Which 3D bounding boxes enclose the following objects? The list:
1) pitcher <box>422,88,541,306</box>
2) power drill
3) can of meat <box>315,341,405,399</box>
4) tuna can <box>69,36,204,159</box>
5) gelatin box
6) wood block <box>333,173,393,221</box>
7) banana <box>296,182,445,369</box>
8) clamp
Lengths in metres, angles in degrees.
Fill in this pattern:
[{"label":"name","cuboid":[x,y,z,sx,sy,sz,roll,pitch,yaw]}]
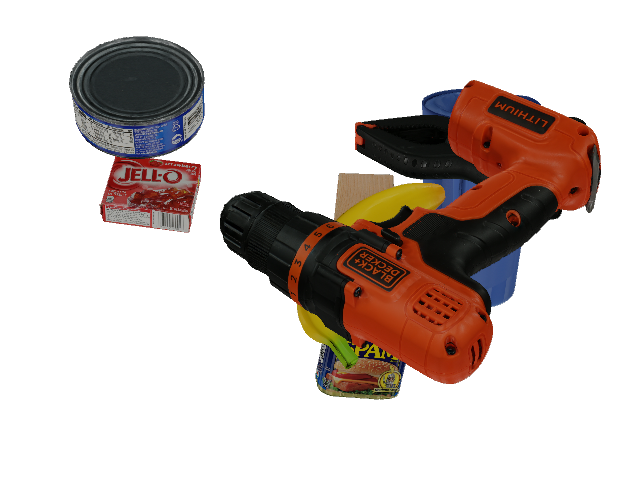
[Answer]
[{"label":"pitcher","cuboid":[0.175,-0.045,1.230,0.149,0.243,0.145,-9,24,-21]},{"label":"power drill","cuboid":[0.058,-0.018,0.622,0.185,0.057,0.187,31,59,32]},{"label":"can of meat","cuboid":[0.049,0.131,1.216,0.102,0.084,0.057,6,24,-12]},{"label":"tuna can","cuboid":[-0.118,-0.093,0.693,0.086,0.086,0.034,0,-42,-4]},{"label":"gelatin box","cuboid":[-0.168,-0.048,1.064,0.089,0.073,0.030,8,-43,-1]},{"label":"wood block","cuboid":[0.067,-0.025,1.638,0.091,0.090,0.206,3,25,2]},{"label":"banana","cuboid":[0.031,0.012,0.807,0.069,0.197,0.037,32,-38,0]},{"label":"clamp","cuboid":[0.136,-0.084,0.968,0.210,0.036,0.164,14,35,22]}]
